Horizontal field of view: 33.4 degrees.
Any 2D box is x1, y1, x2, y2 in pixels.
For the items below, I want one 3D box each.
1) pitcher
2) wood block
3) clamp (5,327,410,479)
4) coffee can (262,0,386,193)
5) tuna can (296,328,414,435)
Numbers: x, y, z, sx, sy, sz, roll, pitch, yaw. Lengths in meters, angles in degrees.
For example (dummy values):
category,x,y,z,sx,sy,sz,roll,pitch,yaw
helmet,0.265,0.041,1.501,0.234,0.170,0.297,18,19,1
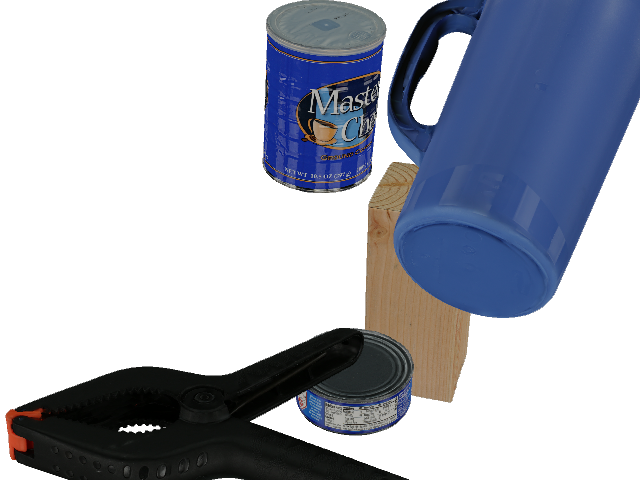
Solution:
category,x,y,z,sx,sy,sz,roll,pitch,yaw
pitcher,0.129,-0.074,0.727,0.145,0.242,0.149,43,-35,-23
wood block,0.096,0.041,1.014,0.091,0.206,0.090,9,34,15
clamp,-0.057,0.093,0.573,0.210,0.036,0.164,1,24,-3
coffee can,0.001,-0.128,0.947,0.103,0.140,0.103,3,35,-2
tuna can,0.024,0.102,0.772,0.086,0.034,0.086,0,31,0
